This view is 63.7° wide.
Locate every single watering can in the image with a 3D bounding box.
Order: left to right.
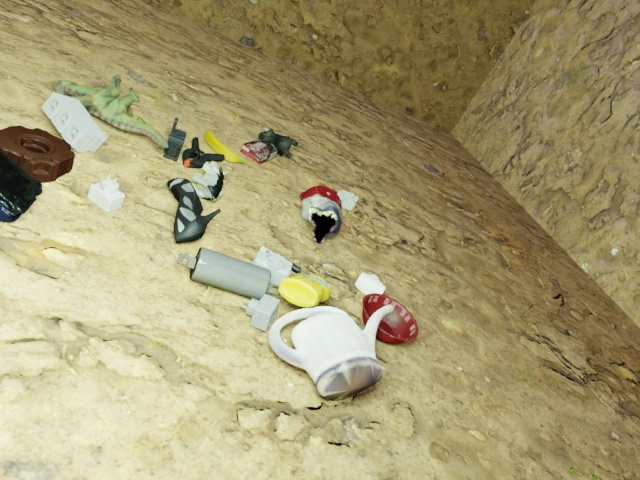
[{"bbox_3d":[0.063,0.222,1.113,0.348,0.102,0.229,-3,38,-29],"label":"watering can"}]

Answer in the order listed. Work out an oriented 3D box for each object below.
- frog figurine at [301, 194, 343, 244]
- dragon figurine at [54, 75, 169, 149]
[{"bbox_3d":[0.005,-0.080,1.592,0.135,0.122,0.162,56,8,-22],"label":"frog figurine"},{"bbox_3d":[-0.644,-0.369,1.508,0.245,0.119,0.416,-23,54,-37],"label":"dragon figurine"}]
